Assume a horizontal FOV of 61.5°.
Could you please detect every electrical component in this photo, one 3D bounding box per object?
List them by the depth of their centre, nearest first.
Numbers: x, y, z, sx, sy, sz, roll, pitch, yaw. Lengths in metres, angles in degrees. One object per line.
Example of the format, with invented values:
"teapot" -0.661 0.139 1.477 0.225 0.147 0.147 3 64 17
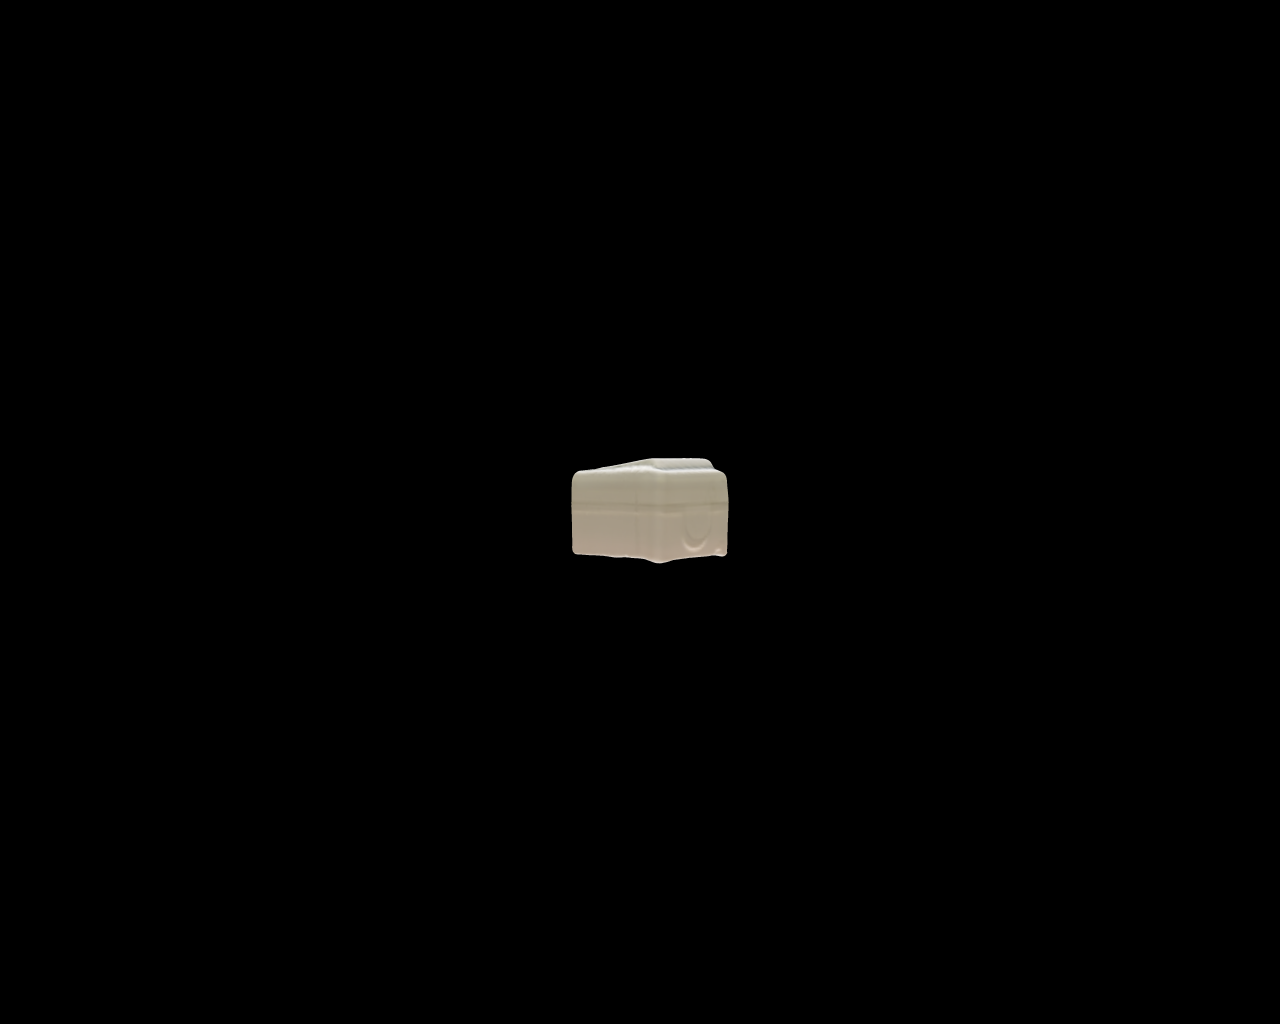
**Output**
"electrical component" 0.001 -0.003 0.650 0.062 0.061 0.096 -2 3 -43
